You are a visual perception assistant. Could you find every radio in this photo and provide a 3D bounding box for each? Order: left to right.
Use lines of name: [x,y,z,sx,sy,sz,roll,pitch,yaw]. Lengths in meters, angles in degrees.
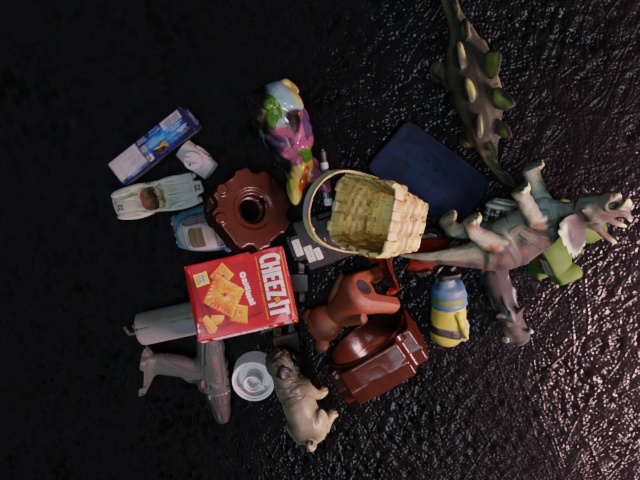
radio: [0.222,-0.135,1.102,0.229,0.073,0.131,34,103,-7]

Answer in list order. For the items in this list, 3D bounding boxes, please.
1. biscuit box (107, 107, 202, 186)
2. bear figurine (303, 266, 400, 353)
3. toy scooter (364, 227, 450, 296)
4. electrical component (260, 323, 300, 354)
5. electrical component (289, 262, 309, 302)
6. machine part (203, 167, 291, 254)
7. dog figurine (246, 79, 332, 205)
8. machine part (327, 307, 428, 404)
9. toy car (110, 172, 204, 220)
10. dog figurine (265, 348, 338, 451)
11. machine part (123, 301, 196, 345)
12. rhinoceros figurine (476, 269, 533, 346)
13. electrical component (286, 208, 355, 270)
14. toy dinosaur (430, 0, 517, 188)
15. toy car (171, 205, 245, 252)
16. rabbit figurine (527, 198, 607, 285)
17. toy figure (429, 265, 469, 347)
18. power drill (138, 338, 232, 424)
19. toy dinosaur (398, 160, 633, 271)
biscuit box: [-0.344,-0.197,1.124,0.203,0.063,0.059,-34,99,11]
bear figurine: [0.059,0.156,1.177,0.132,0.120,0.195,-2,142,-37]
toy scooter: [0.185,0.048,1.132,0.184,0.075,0.135,-6,70,9]
electrical component: [-0.090,0.232,1.232,0.078,0.045,0.102,-19,107,-21]
electrical component: [-0.057,0.093,1.203,0.063,0.021,0.093,2,105,4]
machine part: [-0.145,-0.061,1.106,0.179,0.056,0.179,5,81,-30]
dog figurine: [-0.055,-0.183,1.057,0.108,0.191,0.219,-22,87,2]
machine part: [0.117,0.238,1.137,0.201,0.201,0.087,-31,99,11]
toy car: [-0.347,-0.094,1.154,0.202,0.056,0.073,-12,103,7]
dog figurine: [-0.057,0.345,1.172,0.121,0.172,0.190,-31,129,1]
machine part: [-0.326,0.185,1.214,0.243,0.079,0.079,-14,103,6]
rhinoceros figurine: [0.395,0.131,1.141,0.073,0.112,0.190,-20,95,6]
electrical component: [-0.002,-0.003,1.156,0.134,0.058,0.114,-17,101,7]
toy dinosaur: [0.280,-0.302,0.991,0.105,0.199,0.470,-25,103,6]
toy car: [-0.243,-0.023,1.141,0.162,0.103,0.109,-8,107,4]
rabbit figurine: [0.504,-0.012,1.113,0.170,0.121,0.159,-31,94,-8]
toy figure: [0.277,0.145,1.167,0.089,0.082,0.180,-3,113,24]
power drill: [-0.309,0.321,1.240,0.207,0.086,0.231,3,102,-1]
toy dinosaur: [0.367,-0.008,1.021,0.405,0.131,0.192,-31,104,31]
